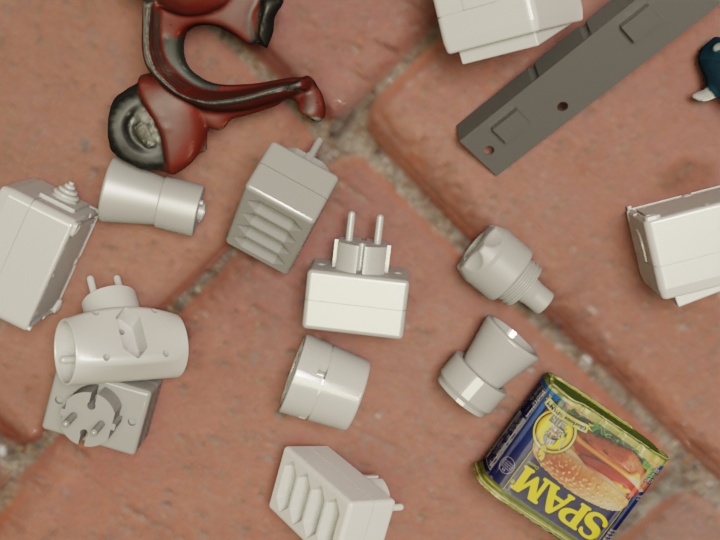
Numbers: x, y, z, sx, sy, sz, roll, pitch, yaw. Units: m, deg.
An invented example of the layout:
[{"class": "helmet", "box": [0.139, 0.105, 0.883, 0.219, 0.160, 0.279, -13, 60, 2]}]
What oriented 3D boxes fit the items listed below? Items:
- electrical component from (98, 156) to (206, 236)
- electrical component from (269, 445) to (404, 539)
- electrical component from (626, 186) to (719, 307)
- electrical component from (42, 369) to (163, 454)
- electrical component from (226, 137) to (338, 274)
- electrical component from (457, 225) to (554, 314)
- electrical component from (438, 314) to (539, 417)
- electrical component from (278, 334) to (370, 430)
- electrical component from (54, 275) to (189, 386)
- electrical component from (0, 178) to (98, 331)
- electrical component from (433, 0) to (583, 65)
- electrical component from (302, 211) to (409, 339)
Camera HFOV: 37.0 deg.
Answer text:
[{"class": "electrical component", "box": [-0.135, -0.046, 0.709, 0.065, 0.044, 0.044, 14, 101, -5]}, {"class": "electrical component", "box": [-0.005, 0.158, 0.729, 0.076, 0.083, 0.047, 6, 104, -38]}, {"class": "electrical component", "box": [0.228, -0.019, 0.687, 0.096, 0.061, 0.061, -15, 100, 5]}, {"class": "electrical component", "box": [-0.176, 0.094, 0.718, 0.066, 0.076, 0.047, 17, 101, -1]}, {"class": "electrical component", "box": [-0.043, -0.053, 0.692, 0.047, 0.083, 0.075, 29, 62, -3]}, {"class": "electrical component", "box": [0.099, 0.003, 0.706, 0.062, 0.043, 0.043, 39, 100, -6]}, {"class": "electrical component", "box": [0.085, 0.064, 0.717, 0.045, 0.045, 0.055, 39, 100, -5]}, {"class": "electrical component", "box": [-0.023, 0.076, 0.720, 0.047, 0.055, 0.055, 20, 101, -5]}, {"class": "electrical component", "box": [-0.163, 0.037, 0.716, 0.043, 0.077, 0.079, -50, 51, 44]}, {"class": "electrical component", "box": [-0.217, -0.019, 0.706, 0.061, 0.061, 0.096, 27, 101, -2]}, {"class": "electrical component", "box": [0.093, -0.164, 0.654, 0.062, 0.096, 0.061, -8, 102, 34]}, {"class": "electrical component", "box": [0.000, 0.000, 0.708, 0.066, 0.047, 0.076, 7, 100, 1]}]
